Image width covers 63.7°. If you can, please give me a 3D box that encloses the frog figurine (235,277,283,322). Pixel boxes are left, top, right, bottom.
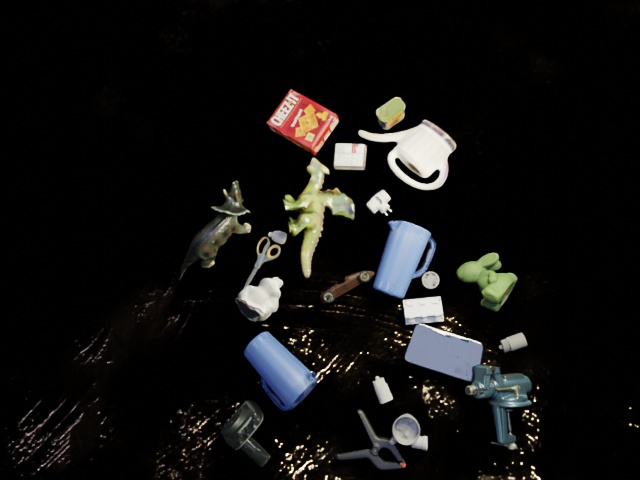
[{"bbox_3d":[-0.201,0.194,1.767,0.138,0.120,0.163,18,45,21],"label":"frog figurine"}]

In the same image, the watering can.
[{"bbox_3d":[0.317,-0.329,1.790,0.225,0.103,0.351,-44,74,-4],"label":"watering can"}]

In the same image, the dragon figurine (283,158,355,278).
[{"bbox_3d":[0.005,-0.090,1.792,0.243,0.121,0.415,-15,75,-2],"label":"dragon figurine"}]
